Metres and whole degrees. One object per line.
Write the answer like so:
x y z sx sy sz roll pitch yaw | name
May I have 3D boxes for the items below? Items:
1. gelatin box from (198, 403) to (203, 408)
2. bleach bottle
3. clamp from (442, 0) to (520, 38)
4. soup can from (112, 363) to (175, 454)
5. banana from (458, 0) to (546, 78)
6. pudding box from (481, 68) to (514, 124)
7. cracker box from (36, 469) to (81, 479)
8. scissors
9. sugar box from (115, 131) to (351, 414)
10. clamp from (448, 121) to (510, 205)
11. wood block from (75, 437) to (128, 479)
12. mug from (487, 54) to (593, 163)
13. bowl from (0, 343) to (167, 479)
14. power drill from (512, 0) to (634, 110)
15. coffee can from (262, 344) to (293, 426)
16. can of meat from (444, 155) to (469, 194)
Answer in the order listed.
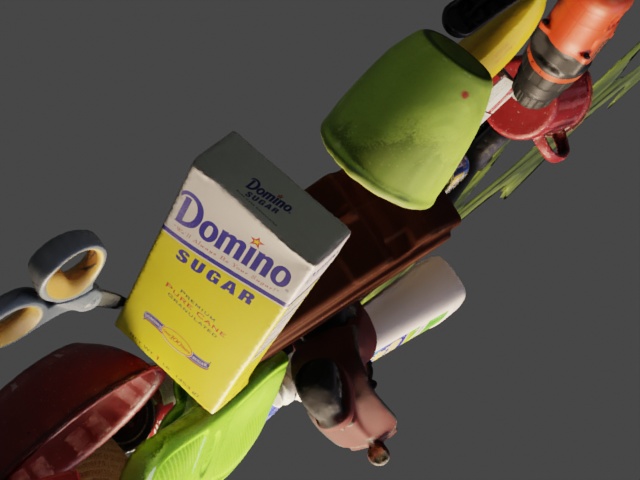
-0.094 0.070 0.771 0.030 0.089 0.073 -35 169 -34 | gelatin box
0.039 0.104 1.116 0.250 0.068 0.103 -30 170 -35 | bleach bottle
0.146 -0.186 0.724 0.120 0.039 0.171 -34 177 26 | clamp
-0.159 0.144 0.928 0.068 0.068 0.102 -42 172 7 | soup can
0.104 -0.133 0.820 0.198 0.037 0.069 -42 153 -1 | banana
0.131 -0.125 0.962 0.090 0.039 0.113 -44 169 15 | pudding box
-0.249 0.219 0.656 0.213 0.072 0.164 -13 159 -21 | cracker box
-0.154 0.042 0.621 0.096 0.016 0.202 -37 171 -16 | scissors
-0.060 0.026 0.651 0.048 0.093 0.176 -43 170 -41 | sugar box
0.174 -0.094 1.220 0.210 0.036 0.164 -47 -173 8 | clamp
-0.240 0.224 0.894 0.090 0.091 0.206 -34 168 -42 | wood block
0.214 -0.132 1.051 0.093 0.117 0.081 -17 -178 36 | mug
-0.185 0.121 0.741 0.162 0.055 0.162 -40 171 -8 | bowl
0.243 -0.201 0.880 0.187 0.057 0.185 -46 174 -20 | power drill
-0.069 0.140 1.179 0.102 0.103 0.141 -30 166 -51 | coffee can
0.102 -0.057 1.103 0.102 0.057 0.083 -46 172 24 | can of meat
